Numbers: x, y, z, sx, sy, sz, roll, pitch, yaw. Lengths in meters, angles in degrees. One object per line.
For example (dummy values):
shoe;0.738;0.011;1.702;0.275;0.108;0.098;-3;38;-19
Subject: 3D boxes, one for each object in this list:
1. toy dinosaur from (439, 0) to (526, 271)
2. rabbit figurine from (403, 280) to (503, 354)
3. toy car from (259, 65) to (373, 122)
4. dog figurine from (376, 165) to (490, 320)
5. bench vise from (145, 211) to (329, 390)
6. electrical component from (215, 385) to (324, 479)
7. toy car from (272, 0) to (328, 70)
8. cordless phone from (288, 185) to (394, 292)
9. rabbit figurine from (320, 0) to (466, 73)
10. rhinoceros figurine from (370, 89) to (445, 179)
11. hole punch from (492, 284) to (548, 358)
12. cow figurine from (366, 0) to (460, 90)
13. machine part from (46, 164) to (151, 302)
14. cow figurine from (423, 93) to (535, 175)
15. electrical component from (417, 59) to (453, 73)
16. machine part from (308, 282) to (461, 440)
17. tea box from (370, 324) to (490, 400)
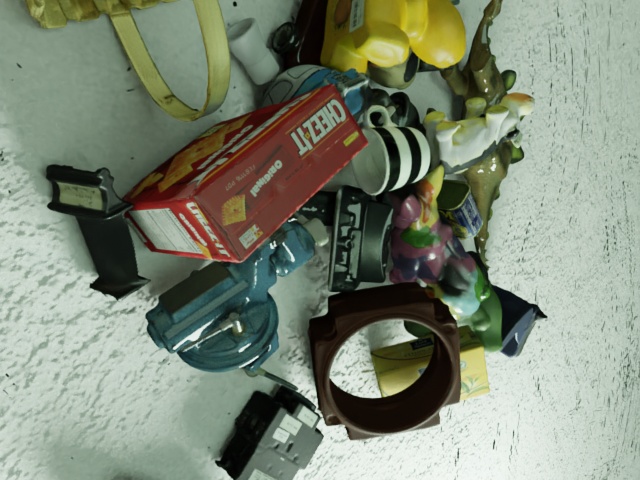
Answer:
toy dinosaur;0.279;-0.159;0.911;0.198;0.105;0.470;-13;113;-44
rabbit figurine;0.225;0.119;0.913;0.170;0.121;0.159;1;106;-29
toy car;-0.020;-0.145;0.624;0.103;0.161;0.109;47;48;7
dog figurine;0.165;-0.001;0.780;0.108;0.192;0.219;-42;148;-21
bench vise;-0.080;0.075;0.616;0.223;0.129;0.240;-45;147;-30
electrical component;-0.059;0.266;0.717;0.134;0.058;0.114;-55;132;-19
toy car;0.005;-0.291;0.656;0.089;0.053;0.202;19;90;-42
cordless phone;-0.002;-0.002;0.711;0.184;0.089;0.146;1;100;-32
rabbit figurine;0.097;-0.261;0.637;0.173;0.122;0.162;7;79;-25
rhinoceros figurine;0.118;-0.145;0.789;0.112;0.073;0.190;-46;129;-13
hole punch;0.333;0.148;1.014;0.092;0.142;0.115;18;98;-40
cow figurine;0.120;-0.303;0.741;0.127;0.086;0.195;19;84;-38
machine part;-0.209;-0.007;0.511;0.039;0.084;0.138;-60;147;-52
cow figurine;0.230;-0.148;0.762;0.167;0.068;0.098;-19;126;-11
electrical component;0.162;-0.262;0.803;0.063;0.094;0.021;-7;109;-3
machine part;0.090;0.170;0.750;0.201;0.087;0.201;-8;107;-5
tea box;0.175;0.210;0.858;0.170;0.068;0.098;-16;115;1
